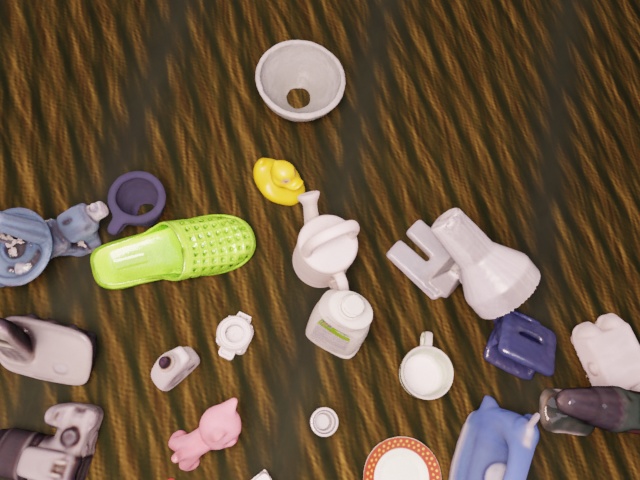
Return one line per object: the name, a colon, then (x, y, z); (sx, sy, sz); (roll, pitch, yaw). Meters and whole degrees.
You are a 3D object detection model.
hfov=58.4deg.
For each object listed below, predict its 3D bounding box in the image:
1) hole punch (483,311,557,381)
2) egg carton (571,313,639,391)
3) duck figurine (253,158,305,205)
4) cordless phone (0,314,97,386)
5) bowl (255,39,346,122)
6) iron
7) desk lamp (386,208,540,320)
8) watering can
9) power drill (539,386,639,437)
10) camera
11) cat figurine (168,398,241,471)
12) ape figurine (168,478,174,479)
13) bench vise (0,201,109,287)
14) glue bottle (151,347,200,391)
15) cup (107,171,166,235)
hole punch: (0.350, 0.178, 0.989); (0.108, 0.091, 0.101); (25, 72, 1)
egg carton: (0.512, 0.211, 1.012); (0.107, 0.069, 0.150); (-19, 77, -13)
duck figurine: (-0.071, -0.115, 1.022); (0.104, 0.086, 0.077); (38, 72, 5)
cordless phone: (-0.417, 0.155, 0.842); (0.147, 0.185, 0.094); (11, 72, -4)
bowl: (-0.039, -0.288, 1.085); (0.167, 0.074, 0.167); (2, 73, -7)
iron: (0.278, 0.381, 0.892); (0.118, 0.141, 0.258); (23, 72, 0)
desk lamp: (0.232, 0.038, 0.951); (0.203, 0.213, 0.118); (42, 73, 6)
watering can: (0.007, 0.004, 0.940); (0.101, 0.194, 0.173); (-41, 82, -17)
power drill: (0.440, 0.273, 0.911); (0.229, 0.208, 0.075); (7, 72, -5)
camera: (-0.410, 0.305, 0.842); (0.137, 0.100, 0.143); (13, 72, -3)
cat figurine: (-0.170, 0.297, 0.869); (0.128, 0.117, 0.067); (-32, 80, -15)
ape figurine: (-0.242, 0.395, 0.843); (0.078, 0.092, 0.076); (8, 72, -5)
bench vise: (-0.441, -0.020, 0.873); (0.121, 0.219, 0.208); (42, 73, 6)
glue bottle: (-0.224, 0.190, 0.864); (0.078, 0.173, 0.037); (-40, 82, -16)
cup: (-0.309, -0.047, 0.965); (0.091, 0.095, 0.118); (31, 72, 2)
